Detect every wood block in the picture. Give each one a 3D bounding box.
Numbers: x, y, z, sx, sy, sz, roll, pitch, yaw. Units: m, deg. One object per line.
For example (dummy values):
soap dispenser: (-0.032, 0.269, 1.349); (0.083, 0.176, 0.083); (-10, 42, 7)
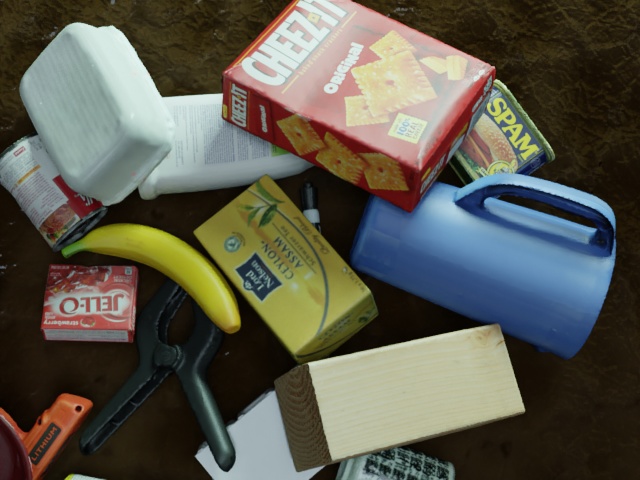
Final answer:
wood block: (0.074, 0.147, 1.004); (0.205, 0.090, 0.091); (-9, 76, -26)

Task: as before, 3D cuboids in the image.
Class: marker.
marker: (-0.007, 0.001, 1.095); (0.020, 0.020, 0.121); (-5, 87, -5)

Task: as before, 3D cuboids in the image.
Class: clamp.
clamp: (-0.135, 0.124, 1.043); (0.165, 0.036, 0.210); (9, 72, 22)

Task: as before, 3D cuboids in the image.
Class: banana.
banana: (-0.153, 0.028, 1.045); (0.198, 0.037, 0.069); (22, 69, 15)

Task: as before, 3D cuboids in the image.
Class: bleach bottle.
bleach bottle: (-0.058, -0.098, 1.076); (0.250, 0.068, 0.102); (-3, 84, -6)

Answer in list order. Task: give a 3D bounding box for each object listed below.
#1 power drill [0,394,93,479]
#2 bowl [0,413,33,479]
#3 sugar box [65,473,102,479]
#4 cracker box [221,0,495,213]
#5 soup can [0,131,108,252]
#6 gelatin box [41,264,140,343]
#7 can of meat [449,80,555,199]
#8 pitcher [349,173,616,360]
power drill: (-0.320, 0.140, 1.045); (0.187, 0.057, 0.184); (33, 88, 1)
bowl: (-0.335, 0.211, 0.985); (0.162, 0.055, 0.162); (1, 97, 4)
sugar box: (-0.165, 0.268, 1.029); (0.176, 0.093, 0.048); (15, 86, -3)
cracker box: (0.037, -0.142, 1.023); (0.214, 0.072, 0.164); (28, 56, 15)
soup can: (-0.268, -0.048, 1.055); (0.068, 0.068, 0.102); (-40, 89, -6)
gelatin box: (-0.226, 0.062, 1.054); (0.089, 0.030, 0.073); (2, 58, -4)
can of meat: (0.175, -0.098, 1.097); (0.084, 0.057, 0.102); (-36, 89, -3)
pitcher: (0.160, 0.009, 1.049); (0.243, 0.145, 0.149); (20, 85, 0)
